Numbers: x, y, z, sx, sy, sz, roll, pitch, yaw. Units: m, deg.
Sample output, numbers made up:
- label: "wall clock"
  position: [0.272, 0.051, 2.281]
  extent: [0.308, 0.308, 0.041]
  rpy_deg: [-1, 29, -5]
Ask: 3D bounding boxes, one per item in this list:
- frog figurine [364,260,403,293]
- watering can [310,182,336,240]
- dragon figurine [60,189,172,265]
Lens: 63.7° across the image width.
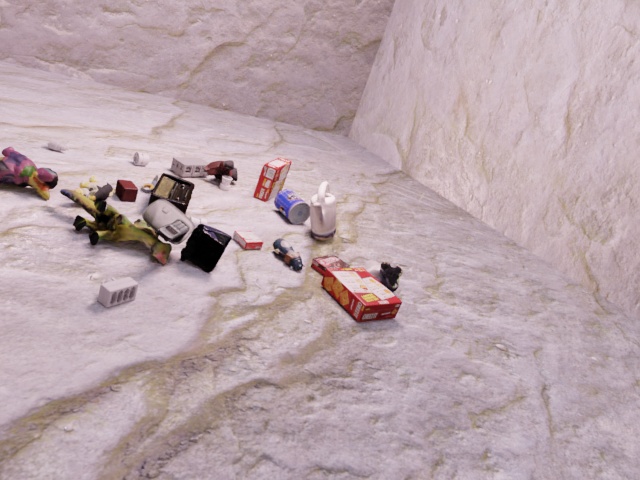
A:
- label: "frog figurine"
  position: [0.200, 0.130, 1.809]
  extent: [0.138, 0.123, 0.158]
  rpy_deg: [-10, -2, -39]
- label: "watering can"
  position: [0.006, -0.102, 2.019]
  extent: [0.104, 0.221, 0.353]
  rpy_deg: [2, 20, 8]
- label: "dragon figurine"
  position: [-0.597, -0.049, 1.570]
  extent: [0.415, 0.121, 0.241]
  rpy_deg: [35, 8, 32]
